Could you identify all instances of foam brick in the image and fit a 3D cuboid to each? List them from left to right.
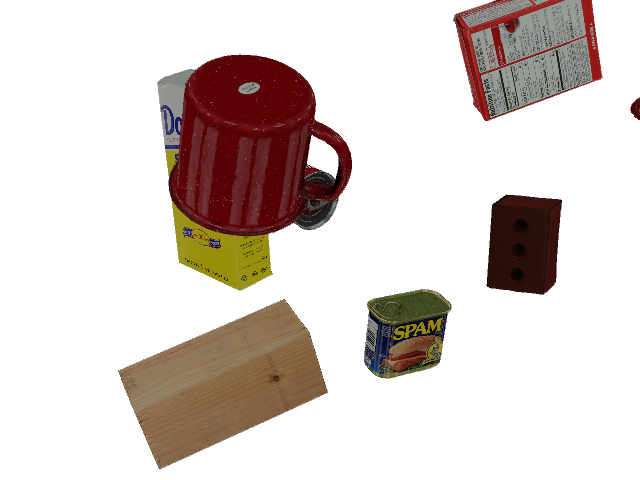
[{"bbox_3d":[0.179,0.003,0.938,0.053,0.078,0.051,7,16,23],"label":"foam brick"}]

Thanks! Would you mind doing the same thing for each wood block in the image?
[{"bbox_3d":[-0.109,0.160,1.201,0.206,0.091,0.090,-22,29,-12],"label":"wood block"}]

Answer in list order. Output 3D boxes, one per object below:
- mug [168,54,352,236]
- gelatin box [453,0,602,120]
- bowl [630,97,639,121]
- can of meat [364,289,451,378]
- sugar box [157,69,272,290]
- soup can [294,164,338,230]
[{"bbox_3d":[-0.036,-0.059,0.675,0.117,0.081,0.093,19,43,8],"label":"mug"},{"bbox_3d":[0.141,-0.131,0.724,0.089,0.073,0.030,-20,37,2],"label":"gelatin box"},{"bbox_3d":[0.365,-0.096,0.970,0.162,0.055,0.162,-4,23,2],"label":"bowl"},{"bbox_3d":[0.104,0.115,1.306,0.101,0.084,0.057,-9,30,-26],"label":"can of meat"},{"bbox_3d":[-0.092,-0.053,0.926,0.048,0.176,0.093,-27,33,-37],"label":"sugar box"},{"bbox_3d":[-0.037,-0.060,1.214,0.068,0.068,0.102,0,19,-42],"label":"soup can"}]
